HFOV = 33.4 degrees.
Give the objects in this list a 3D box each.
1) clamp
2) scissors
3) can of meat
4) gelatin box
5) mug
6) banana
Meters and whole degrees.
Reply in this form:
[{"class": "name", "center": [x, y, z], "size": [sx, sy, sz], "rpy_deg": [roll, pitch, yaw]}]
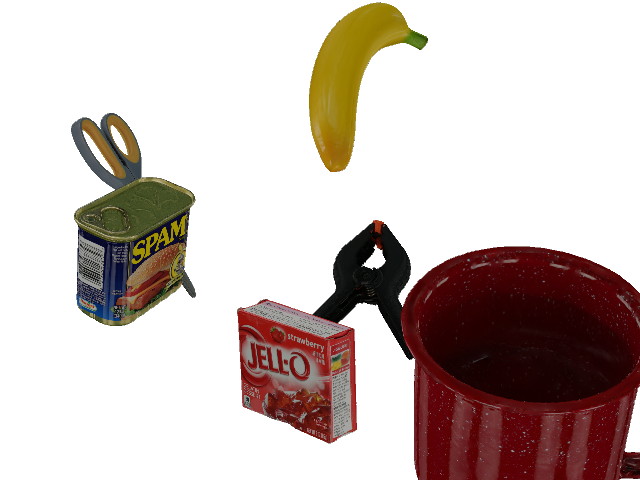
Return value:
[{"class": "clamp", "center": [0.056, 0.052, 1.066], "size": [0.120, 0.171, 0.039], "rpy_deg": [14, -37, 14]}, {"class": "scissors", "center": [-0.171, -0.044, 1.045], "size": [0.016, 0.201, 0.096], "rpy_deg": [-25, 26, 24]}, {"class": "can of meat", "center": [-0.148, 0.009, 0.848], "size": [0.057, 0.084, 0.101], "rpy_deg": [23, 32, 22]}, {"class": "gelatin box", "center": [-0.017, 0.086, 0.711], "size": [0.089, 0.073, 0.030], "rpy_deg": [15, 23, 43]}, {"class": "mug", "center": [0.089, 0.063, 0.408], "size": [0.117, 0.081, 0.093], "rpy_deg": [6, 37, 12]}, {"class": "banana", "center": [0.029, -0.131, 0.815], "size": [0.069, 0.197, 0.037], "rpy_deg": [38, -42, -5]}]
